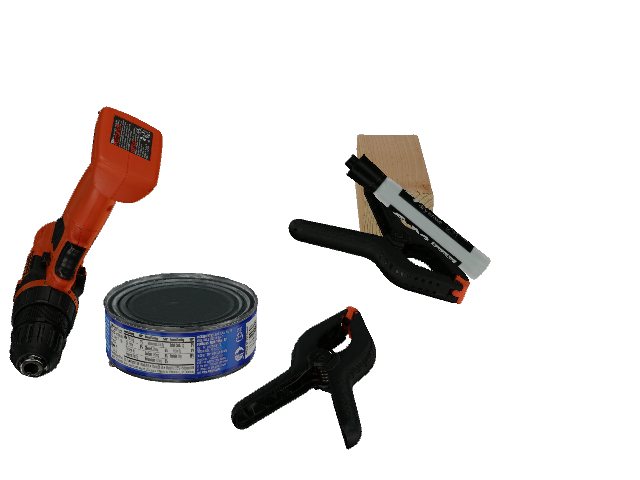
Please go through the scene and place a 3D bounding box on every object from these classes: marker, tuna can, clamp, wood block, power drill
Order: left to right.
[{"bbox_3d":[-0.196,-0.002,0.868,0.057,0.188,0.184,25,28,-22],"label":"power drill"},{"bbox_3d":[-0.078,0.048,0.600,0.086,0.034,0.086,2,18,-1],"label":"tuna can"},{"bbox_3d":[0.010,0.124,0.970,0.120,0.039,0.171,17,44,26],"label":"clamp"},{"bbox_3d":[0.076,0.009,1.240,0.164,0.036,0.210,-25,53,-40],"label":"clamp"},{"bbox_3d":[0.098,-0.067,1.468,0.091,0.090,0.206,1,27,-2],"label":"wood block"},{"bbox_3d":[0.066,-0.018,0.739,0.121,0.020,0.020,40,-2,-2],"label":"marker"}]

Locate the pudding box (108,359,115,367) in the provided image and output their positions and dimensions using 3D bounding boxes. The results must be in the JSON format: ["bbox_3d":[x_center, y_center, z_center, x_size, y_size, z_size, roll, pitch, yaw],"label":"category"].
[{"bbox_3d":[-0.189,0.128,1.297,0.114,0.039,0.090,2,13,17],"label":"pudding box"}]
